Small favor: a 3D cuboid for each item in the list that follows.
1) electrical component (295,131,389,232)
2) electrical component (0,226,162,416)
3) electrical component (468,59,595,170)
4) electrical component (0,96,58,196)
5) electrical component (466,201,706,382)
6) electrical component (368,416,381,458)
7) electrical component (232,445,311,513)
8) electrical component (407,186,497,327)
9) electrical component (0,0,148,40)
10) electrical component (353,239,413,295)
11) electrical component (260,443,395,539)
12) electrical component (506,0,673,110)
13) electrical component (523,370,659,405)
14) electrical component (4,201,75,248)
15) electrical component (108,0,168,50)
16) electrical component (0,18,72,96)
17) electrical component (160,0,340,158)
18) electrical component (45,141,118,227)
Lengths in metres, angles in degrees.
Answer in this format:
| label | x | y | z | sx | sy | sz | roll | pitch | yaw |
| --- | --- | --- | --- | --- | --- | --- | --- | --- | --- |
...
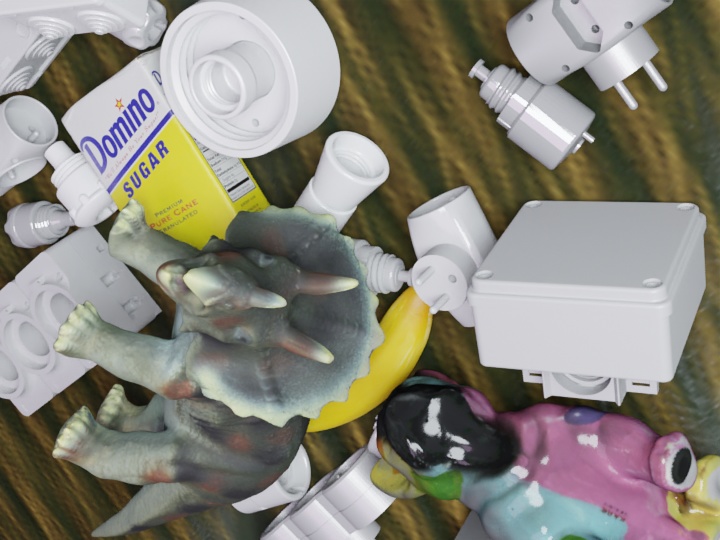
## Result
| label | x | y | z | sx | sy | sz | roll | pitch | yaw |
| --- | --- | --- | --- | --- | --- | --- | --- | --- | --- |
| electrical component | -0.015 | -0.051 | 0.689 | 0.044 | 0.044 | 0.065 | 40 | 132 | 4 |
| electrical component | -0.243 | 0.044 | 0.850 | 0.150 | 0.061 | 0.089 | -34 | 97 | 37 |
| electrical component | 0.096 | -0.091 | 0.607 | 0.078 | 0.040 | 0.040 | 38 | 127 | 5 |
| electrical component | -0.273 | -0.086 | 0.785 | 0.077 | 0.079 | 0.044 | -34 | 84 | 37 |
| electrical component | 0.130 | 0.008 | 0.600 | 0.109 | 0.108 | 0.056 | 3 | 119 | 27 |
| electrical component | 0.042 | 0.124 | 0.753 | 0.078 | 0.040 | 0.040 | 29 | 126 | 12 |
| electrical component | -0.071 | 0.155 | 0.823 | 0.047 | 0.055 | 0.055 | -18 | 106 | 30 |
| electrical component | 0.057 | -0.001 | 0.651 | 0.043 | 0.079 | 0.077 | -20 | 104 | 39 |
| electrical component | -0.175 | -0.195 | 0.670 | 0.100 | 0.048 | 0.099 | 1 | 81 | 28 |
| electrical component | 0.000 | 0.000 | 0.708 | 0.078 | 0.040 | 0.040 | 8 | 119 | 25 |
| electrical component | -0.010 | 0.194 | 0.811 | 0.073 | 0.052 | 0.138 | 46 | 127 | -1 |
| electrical component | 0.131 | -0.122 | 0.569 | 0.077 | 0.043 | 0.079 | -33 | 98 | 37 |
| electrical component | 0.139 | 0.045 | 0.642 | 0.081 | 0.064 | 0.042 | 4 | 118 | 27 |
| electrical component | -0.240 | -0.036 | 0.822 | 0.061 | 0.035 | 0.035 | -7 | 112 | 29 |
| electrical component | -0.159 | -0.171 | 0.705 | 0.061 | 0.035 | 0.035 | 31 | 126 | 13 |
| electrical component | -0.253 | -0.177 | 0.743 | 0.100 | 0.048 | 0.099 | -37 | 95 | 37 |
| electrical component | -0.074 | -0.122 | 0.669 | 0.108 | 0.060 | 0.108 | 13 | 121 | 22 |
| electrical component | -0.203 | -0.066 | 0.781 | 0.062 | 0.048 | 0.048 | 48 | 128 | 6 |
